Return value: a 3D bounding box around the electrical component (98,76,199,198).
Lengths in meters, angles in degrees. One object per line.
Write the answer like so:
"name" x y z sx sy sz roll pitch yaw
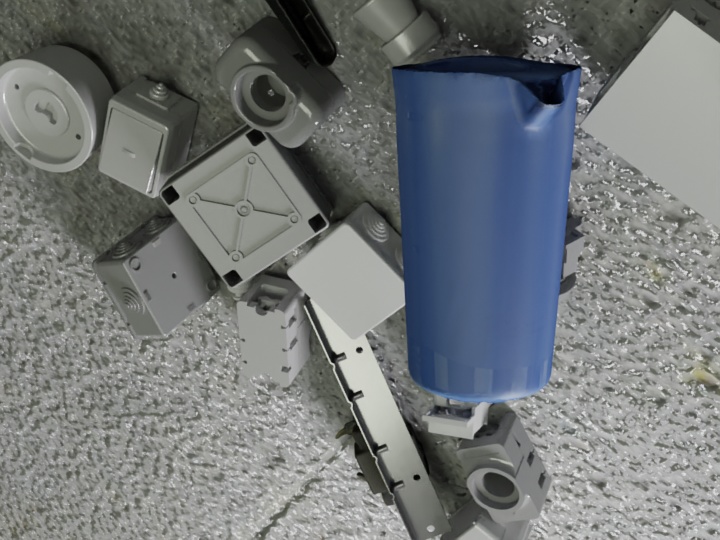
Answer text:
"electrical component" -0.188 -0.121 0.948 0.062 0.061 0.096 27 129 7

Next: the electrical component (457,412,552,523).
"electrical component" 0.134 0.187 1.001 0.050 0.055 0.089 -16 113 33

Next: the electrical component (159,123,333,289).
"electrical component" -0.097 -0.059 0.923 0.109 0.056 0.108 -33 105 11

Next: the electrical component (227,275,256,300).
"electrical component" -0.113 -0.006 1.002 0.040 0.040 0.078 16 127 16

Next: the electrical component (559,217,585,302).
"electrical component" 0.150 -0.006 0.865 0.048 0.066 0.055 42 150 42

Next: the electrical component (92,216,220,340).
"electrical component" -0.188 0.006 1.011 0.048 0.100 0.099 -3 120 43

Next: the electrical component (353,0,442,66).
"electrical component" 0.029 -0.185 0.809 0.045 0.045 0.055 -32 105 38

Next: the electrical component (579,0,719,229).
"electrical component" 0.264 -0.094 0.745 0.186 0.060 0.105 36 130 0

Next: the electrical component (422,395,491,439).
"electrical component" 0.090 0.112 0.965 0.042 0.081 0.063 7 102 22

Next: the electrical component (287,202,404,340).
"electrical component" 0.000 0.000 0.945 0.099 0.048 0.100 46 129 -8

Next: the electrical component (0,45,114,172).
"electrical component" -0.271 -0.150 0.969 0.108 0.060 0.108 13 126 18

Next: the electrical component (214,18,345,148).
"electrical component" -0.067 -0.149 0.871 0.095 0.059 0.054 45 129 -7

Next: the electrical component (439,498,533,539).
"electrical component" 0.119 0.266 1.058 0.061 0.061 0.096 39 130 -2

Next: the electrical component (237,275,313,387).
"electrical component" -0.079 0.055 1.017 0.050 0.055 0.089 12 126 19
